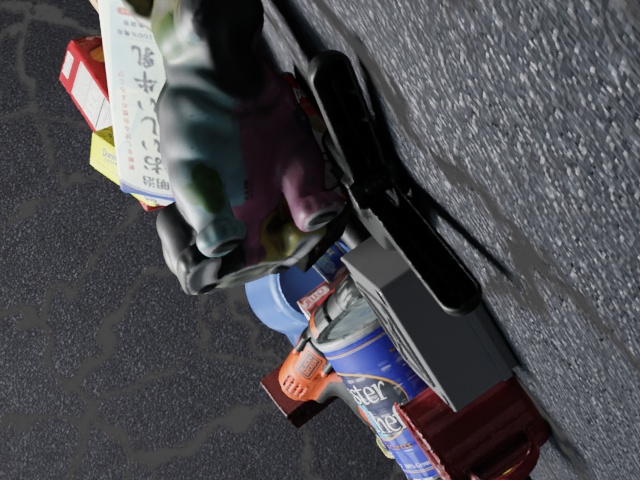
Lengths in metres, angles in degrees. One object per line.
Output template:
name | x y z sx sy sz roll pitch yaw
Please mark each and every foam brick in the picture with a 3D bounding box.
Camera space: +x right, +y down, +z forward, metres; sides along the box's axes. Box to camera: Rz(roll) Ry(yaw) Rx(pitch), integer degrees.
foam brick | -0.014 0.151 1.116 0.051 0.078 0.053 50 174 25

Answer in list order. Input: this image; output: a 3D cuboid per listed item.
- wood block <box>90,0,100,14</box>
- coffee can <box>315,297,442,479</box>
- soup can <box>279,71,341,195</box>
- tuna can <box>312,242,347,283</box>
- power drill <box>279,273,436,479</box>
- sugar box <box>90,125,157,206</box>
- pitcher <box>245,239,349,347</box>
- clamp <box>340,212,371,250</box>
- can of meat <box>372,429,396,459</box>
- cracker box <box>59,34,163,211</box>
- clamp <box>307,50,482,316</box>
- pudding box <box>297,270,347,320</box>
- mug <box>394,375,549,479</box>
wood block | -0.219 -0.301 1.101 0.206 0.090 0.090 53 175 36
coffee can | 0.077 0.113 0.883 0.140 0.103 0.103 56 176 -7
soup can | -0.020 -0.068 0.818 0.102 0.068 0.068 55 175 12
tuna can | -0.007 0.001 1.037 0.086 0.034 0.086 47 180 0
power drill | 0.064 0.130 0.993 0.188 0.057 0.185 39 136 7
sugar box | -0.134 -0.098 1.078 0.093 0.175 0.048 33 132 25
pitcher | -0.016 0.037 1.242 0.149 0.145 0.243 44 172 -2
clamp | -0.007 -0.054 0.982 0.171 0.039 0.120 51 172 -36
can of meat | 0.089 0.161 1.102 0.084 0.102 0.057 60 175 -26
cracker box | -0.169 -0.147 1.204 0.214 0.163 0.072 53 139 24
clamp | 0.030 -0.043 0.668 0.164 0.036 0.210 61 177 -11
pudding box | 0.037 0.074 1.093 0.039 0.090 0.113 51 174 40
mug | 0.118 0.141 0.780 0.093 0.081 0.117 58 175 -26
